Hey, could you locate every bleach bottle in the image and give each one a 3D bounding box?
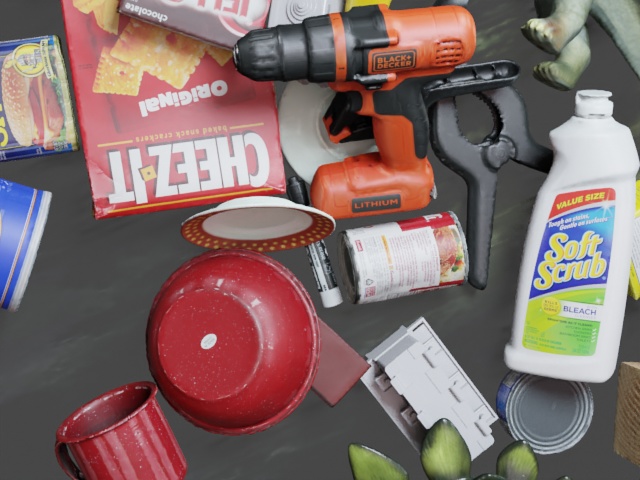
[{"bbox_3d":[0.220,-0.005,0.929,0.103,0.068,0.251,7,109,21],"label":"bleach bottle"}]

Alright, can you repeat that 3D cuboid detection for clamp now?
[{"bbox_3d":[0.084,-0.131,0.902,0.172,0.039,0.120,-34,131,25],"label":"clamp"},{"bbox_3d":[0.169,-0.080,0.967,0.164,0.036,0.210,-28,102,-7],"label":"clamp"}]

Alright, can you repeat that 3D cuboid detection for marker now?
[{"bbox_3d":[-0.006,0.001,0.952,0.020,0.020,0.121,-19,99,-8],"label":"marker"}]

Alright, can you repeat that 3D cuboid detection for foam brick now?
[{"bbox_3d":[-0.004,0.100,0.946,0.078,0.053,0.051,43,87,-13],"label":"foam brick"}]

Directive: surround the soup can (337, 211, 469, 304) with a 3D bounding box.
[{"bbox_3d":[0.072,0.016,0.943,0.102,0.068,0.068,-10,97,-9],"label":"soup can"}]

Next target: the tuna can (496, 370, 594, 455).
[{"bbox_3d":[0.209,0.155,1.000,0.086,0.034,0.086,-1,96,-10],"label":"tuna can"}]

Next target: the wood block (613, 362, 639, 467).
[{"bbox_3d":[0.394,0.168,1.007,0.206,0.090,0.091,2,95,-11],"label":"wood block"}]

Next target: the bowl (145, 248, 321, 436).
[{"bbox_3d":[-0.083,0.086,0.894,0.162,0.055,0.162,-1,87,16],"label":"bowl"}]

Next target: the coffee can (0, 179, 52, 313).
[{"bbox_3d":[-0.297,-0.009,0.849,0.140,0.103,0.103,17,92,-16],"label":"coffee can"}]

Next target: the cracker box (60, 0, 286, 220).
[{"bbox_3d":[-0.124,-0.134,0.889,0.164,0.072,0.214,-9,97,-9],"label":"cracker box"}]

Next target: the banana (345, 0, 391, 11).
[{"bbox_3d":[0.073,-0.226,0.830,0.069,0.037,0.198,46,120,-7],"label":"banana"}]

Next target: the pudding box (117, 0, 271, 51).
[{"bbox_3d":[-0.092,-0.202,0.830,0.113,0.039,0.090,16,93,-13],"label":"pudding box"}]

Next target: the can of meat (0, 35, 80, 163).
[{"bbox_3d":[-0.247,-0.114,0.877,0.084,0.057,0.102,-10,97,-11],"label":"can of meat"}]

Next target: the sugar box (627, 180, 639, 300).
[{"bbox_3d":[0.342,-0.031,0.989,0.176,0.048,0.093,-32,123,-8],"label":"sugar box"}]

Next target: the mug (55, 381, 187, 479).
[{"bbox_3d":[-0.175,0.182,0.911,0.117,0.093,0.081,-17,106,23],"label":"mug"}]

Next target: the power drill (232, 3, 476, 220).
[{"bbox_3d":[0.027,-0.100,0.852,0.184,0.057,0.188,-6,138,-4],"label":"power drill"}]
